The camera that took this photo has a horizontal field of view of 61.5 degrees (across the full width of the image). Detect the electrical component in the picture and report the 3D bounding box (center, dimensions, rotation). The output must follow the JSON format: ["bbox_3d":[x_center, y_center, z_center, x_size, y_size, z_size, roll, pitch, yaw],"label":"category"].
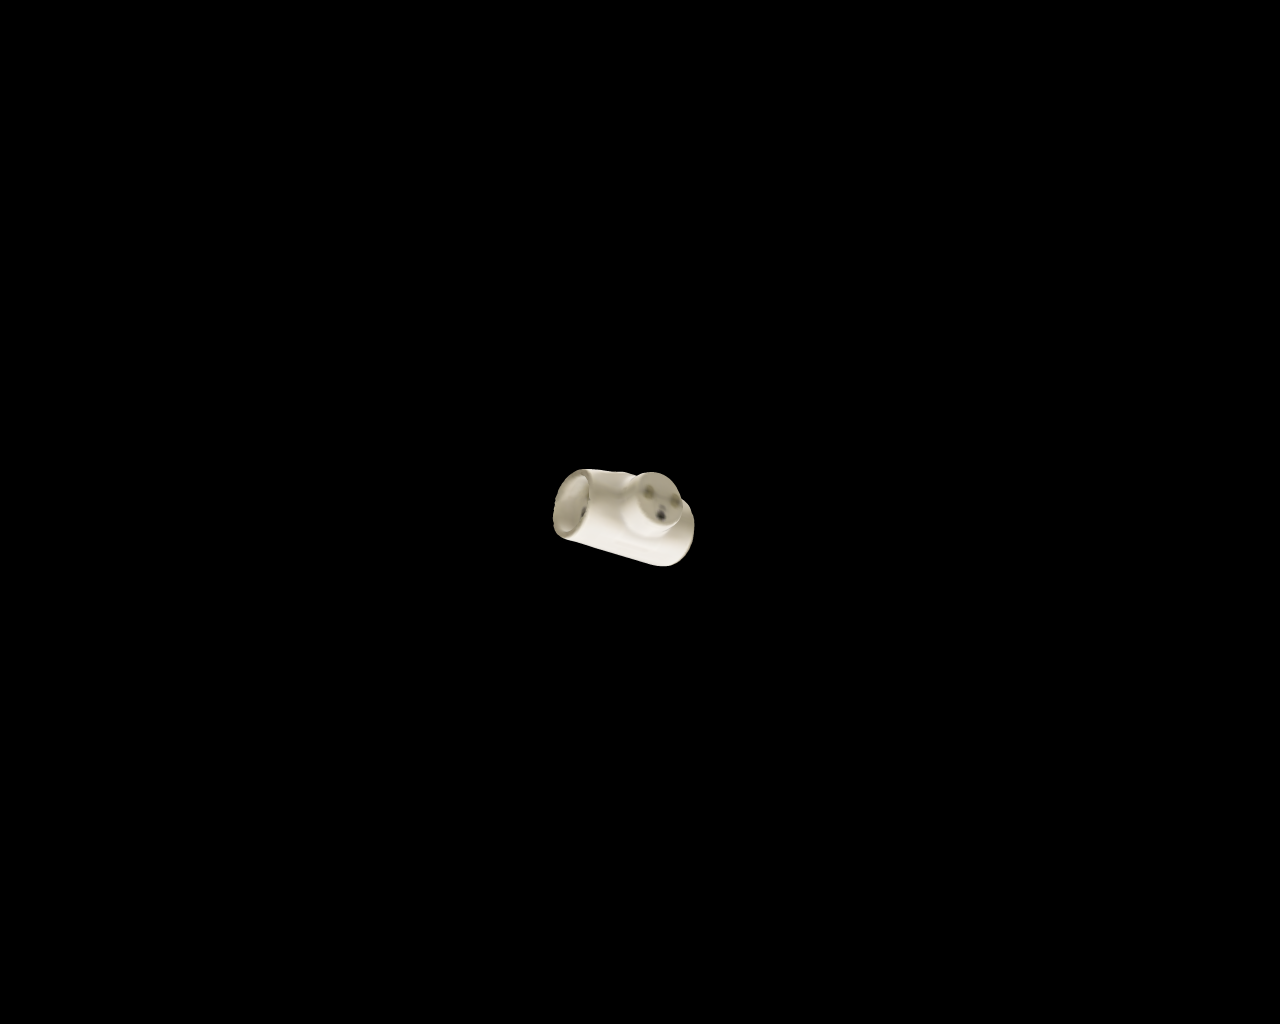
[{"bbox_3d":[0.001,-0.003,0.650,0.077,0.043,0.079,18,-32,-31],"label":"electrical component"}]
